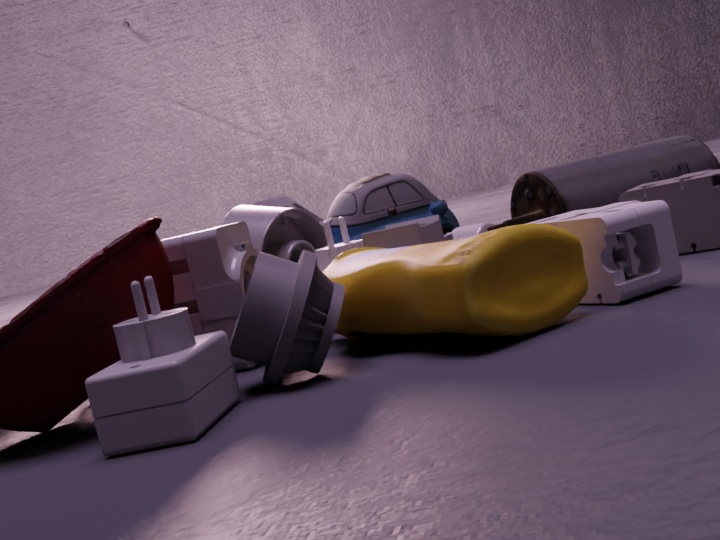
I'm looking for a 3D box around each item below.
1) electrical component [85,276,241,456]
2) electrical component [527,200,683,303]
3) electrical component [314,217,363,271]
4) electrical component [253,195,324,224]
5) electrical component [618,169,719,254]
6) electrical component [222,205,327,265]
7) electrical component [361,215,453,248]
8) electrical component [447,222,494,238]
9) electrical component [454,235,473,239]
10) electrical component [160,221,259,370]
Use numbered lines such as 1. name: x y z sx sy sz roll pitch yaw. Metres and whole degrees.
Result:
1. electrical component: -0.099 0.041 0.529 0.047 0.075 0.083 -12 5 10
2. electrical component: 0.143 -0.011 0.643 0.056 0.050 0.089 -15 5 -26
3. electrical component: -0.011 0.000 0.779 0.047 0.075 0.083 -9 6 37
4. electrical component: -0.090 -0.020 1.049 0.062 0.089 0.150 32 9 2
5. electrical component: 0.237 -0.042 0.757 0.089 0.050 0.056 -10 6 31
6. electrical component: -0.068 -0.003 0.839 0.064 0.099 0.099 -2 10 36
7. electrical component: 0.035 -0.001 0.737 0.042 0.063 0.081 -12 4 25
8. electrical component: 0.089 -0.017 0.929 0.078 0.040 0.040 -8 6 43
9. electrical component: 0.080 -0.009 0.860 0.065 0.044 0.044 -7 6 15
10. electrical component: -0.089 0.018 0.687 0.056 0.089 0.050 -11 5 19
